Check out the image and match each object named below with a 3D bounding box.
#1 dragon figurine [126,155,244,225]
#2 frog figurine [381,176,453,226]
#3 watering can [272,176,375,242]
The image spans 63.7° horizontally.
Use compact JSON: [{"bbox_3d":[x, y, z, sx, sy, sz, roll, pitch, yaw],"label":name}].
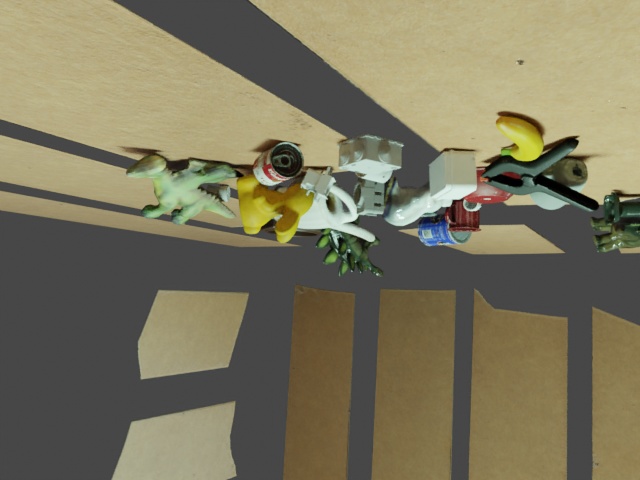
[{"bbox_3d":[-0.283,-0.120,1.212,0.241,0.123,0.409,-13,165,37],"label":"dragon figurine"},{"bbox_3d":[0.224,-0.084,1.206,0.159,0.125,0.135,15,153,-2],"label":"frog figurine"},{"bbox_3d":[0.004,-0.068,1.361,0.224,0.106,0.342,-2,154,26],"label":"watering can"}]
